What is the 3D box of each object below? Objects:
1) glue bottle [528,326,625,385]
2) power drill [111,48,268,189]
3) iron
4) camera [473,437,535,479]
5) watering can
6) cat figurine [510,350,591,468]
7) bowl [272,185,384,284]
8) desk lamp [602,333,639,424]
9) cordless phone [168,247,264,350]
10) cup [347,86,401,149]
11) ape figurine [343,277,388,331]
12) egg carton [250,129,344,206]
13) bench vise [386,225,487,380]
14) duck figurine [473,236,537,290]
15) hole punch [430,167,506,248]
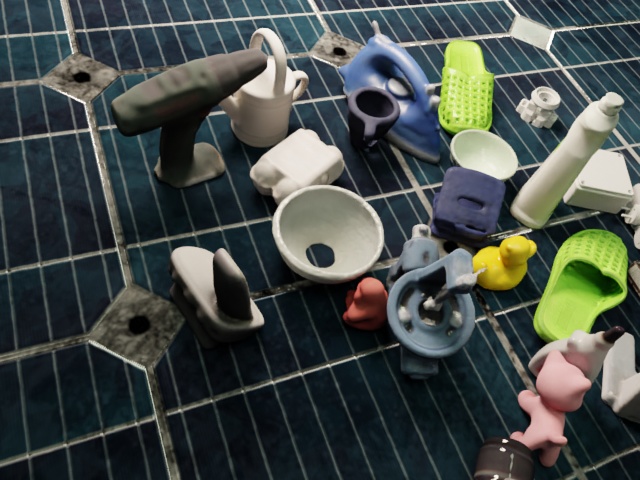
[{"bbox_3d":[0.352,0.155,0.769,0.078,0.173,0.037,40,57,16],"label":"glue bottle"},{"bbox_3d":[-0.189,-0.179,0.858,0.230,0.208,0.075,-23,63,-25],"label":"power drill"},{"bbox_3d":[0.151,-0.271,1.036,0.119,0.141,0.258,-28,66,-27],"label":"iron"},{"bbox_3d":[0.234,0.313,0.679,0.143,0.101,0.137,22,54,3],"label":"camera"},{"bbox_3d":[-0.096,-0.249,0.935,0.100,0.194,0.173,37,57,14],"label":"watering can"},{"bbox_3d":[0.310,0.217,0.752,0.067,0.118,0.128,21,54,2],"label":"cat figurine"},{"bbox_3d":[0.008,0.003,0.858,0.167,0.075,0.167,6,55,-8],"label":"bowl"},{"bbox_3d":[0.472,0.176,0.756,0.118,0.213,0.203,21,54,3],"label":"desk lamp"},{"bbox_3d":[-0.133,0.045,0.731,0.094,0.185,0.147,-32,67,-28],"label":"cordless phone"},{"bbox_3d":[0.084,-0.196,0.999,0.091,0.095,0.118,13,54,-3],"label":"cup"},{"bbox_3d":[0.068,0.084,0.805,0.076,0.092,0.078,43,58,17],"label":"ape figurine"},{"bbox_3d":[-0.034,-0.113,0.932,0.107,0.069,0.150,37,57,14],"label":"egg carton"},{"bbox_3d":[0.140,0.056,0.762,0.122,0.220,0.207,-9,58,-18],"label":"bench vise"},{"bbox_3d":[0.291,0.028,0.896,0.105,0.086,0.077,-13,60,-20],"label":"duck figurine"},{"bbox_3d":[0.243,-0.053,0.938,0.108,0.091,0.101,16,54,-1],"label":"hole punch"}]
